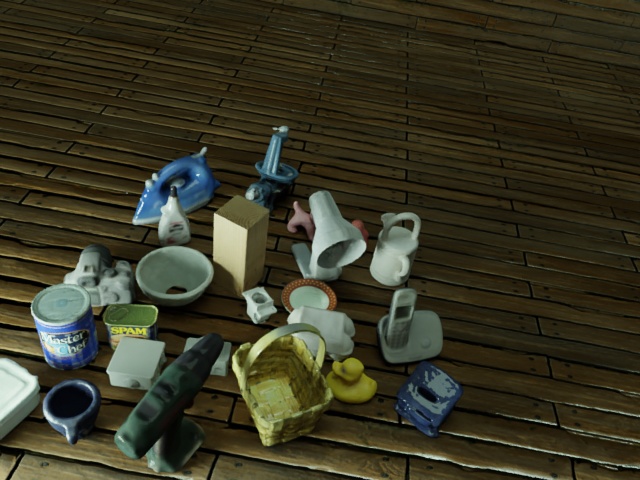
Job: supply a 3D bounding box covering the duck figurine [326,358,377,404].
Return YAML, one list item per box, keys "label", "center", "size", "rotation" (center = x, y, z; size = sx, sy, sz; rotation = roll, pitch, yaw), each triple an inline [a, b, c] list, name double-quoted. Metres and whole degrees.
- label: "duck figurine"
  center: [0.066, 0.274, 1.145]
  size: [0.104, 0.086, 0.077]
  rotation: [15, 40, 6]

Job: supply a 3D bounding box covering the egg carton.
- label: "egg carton"
  center: [0.000, 0.201, 1.230]
  size: [0.150, 0.069, 0.107]
  rotation: [10, 40, 0]

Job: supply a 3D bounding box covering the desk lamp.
- label: "desk lamp"
  center: [0.012, 0.005, 1.350]
  size: [0.118, 0.213, 0.202]
  rotation: [-9, 44, -21]

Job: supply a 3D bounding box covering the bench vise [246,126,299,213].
- label: "bench vise"
  center: [-0.121, -0.183, 1.536]
  size: [0.121, 0.220, 0.207]
  rotation: [11, 40, 2]

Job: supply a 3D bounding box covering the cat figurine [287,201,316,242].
- label: "cat figurine"
  center: [-0.016, -0.062, 1.496]
  size: [0.127, 0.118, 0.067]
  rotation: [23, 42, 15]

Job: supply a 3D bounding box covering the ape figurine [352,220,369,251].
- label: "ape figurine"
  center: [0.094, -0.013, 1.483]
  size: [0.078, 0.092, 0.076]
  rotation: [-3, 42, -15]

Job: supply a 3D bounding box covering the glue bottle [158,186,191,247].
- label: "glue bottle"
  center: [-0.351, -0.059, 1.379]
  size: [0.078, 0.173, 0.037]
  rotation: [-18, 47, -29]

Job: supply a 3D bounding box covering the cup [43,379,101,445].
- label: "cup"
  center: [-0.421, 0.314, 0.989]
  size: [0.092, 0.095, 0.117]
  rotation: [-7, 43, -19]

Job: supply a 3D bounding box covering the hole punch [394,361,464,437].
- label: "hole punch"
  center: [0.214, 0.312, 1.128]
  size: [0.108, 0.091, 0.101]
  rotation: [33, 45, 25]

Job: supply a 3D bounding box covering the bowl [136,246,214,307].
- label: "bowl"
  center: [-0.324, 0.094, 1.283]
  size: [0.167, 0.075, 0.167]
  rotation: [6, 40, -5]

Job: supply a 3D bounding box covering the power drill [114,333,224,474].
- label: "power drill"
  center: [-0.243, 0.289, 0.968]
  size: [0.075, 0.208, 0.230]
  rotation: [25, 42, 17]

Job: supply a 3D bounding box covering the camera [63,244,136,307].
- label: "camera"
  center: [-0.481, 0.066, 1.262]
  size: [0.143, 0.101, 0.136]
  rotation: [-1, 41, -13]

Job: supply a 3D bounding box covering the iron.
- label: "iron"
  center: [-0.384, -0.147, 1.500]
  size: [0.118, 0.141, 0.259]
  rotation: [32, 45, 24]

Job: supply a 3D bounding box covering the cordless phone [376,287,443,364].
- label: "cordless phone"
  center: [0.200, 0.173, 1.215]
  size: [0.148, 0.185, 0.094]
  rotation: [-6, 43, -18]

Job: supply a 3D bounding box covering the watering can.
- label: "watering can"
  center: [0.184, 0.006, 1.400]
  size: [0.101, 0.194, 0.172]
  rotation: [-18, 48, -29]
